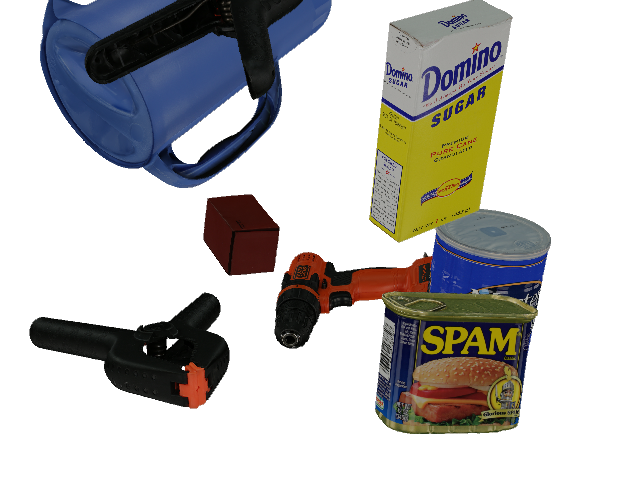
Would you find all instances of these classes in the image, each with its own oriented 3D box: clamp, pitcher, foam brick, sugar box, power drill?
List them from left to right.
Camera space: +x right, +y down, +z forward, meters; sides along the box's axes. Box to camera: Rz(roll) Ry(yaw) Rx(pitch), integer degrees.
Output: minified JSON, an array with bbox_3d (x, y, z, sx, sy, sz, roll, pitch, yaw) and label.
[{"bbox_3d":[-0.121,0.082,0.842,0.164,0.036,0.210,-11,16,-30],"label":"clamp"},{"bbox_3d":[-0.098,-0.165,0.900,0.145,0.149,0.242,27,51,32],"label":"pitcher"},{"bbox_3d":[-0.050,-0.139,0.652,0.120,0.039,0.171,20,52,24],"label":"clamp"},{"bbox_3d":[-0.082,-0.007,1.089,0.052,0.051,0.078,-5,30,-24],"label":"foam brick"},{"bbox_3d":[0.043,0.068,1.238,0.188,0.057,0.184,0,27,6],"label":"power drill"},{"bbox_3d":[0.092,-0.091,0.833,0.093,0.176,0.048,-22,45,-30],"label":"sugar box"}]

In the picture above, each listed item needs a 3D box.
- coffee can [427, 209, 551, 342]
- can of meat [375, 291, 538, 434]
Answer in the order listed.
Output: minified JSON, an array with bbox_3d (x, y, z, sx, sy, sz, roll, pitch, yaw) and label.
[{"bbox_3d":[0.147,0.054,0.976,0.103,0.140,0.103,5,23,-2],"label":"coffee can"},{"bbox_3d":[0.089,0.082,0.718,0.102,0.084,0.057,3,10,-17],"label":"can of meat"}]
